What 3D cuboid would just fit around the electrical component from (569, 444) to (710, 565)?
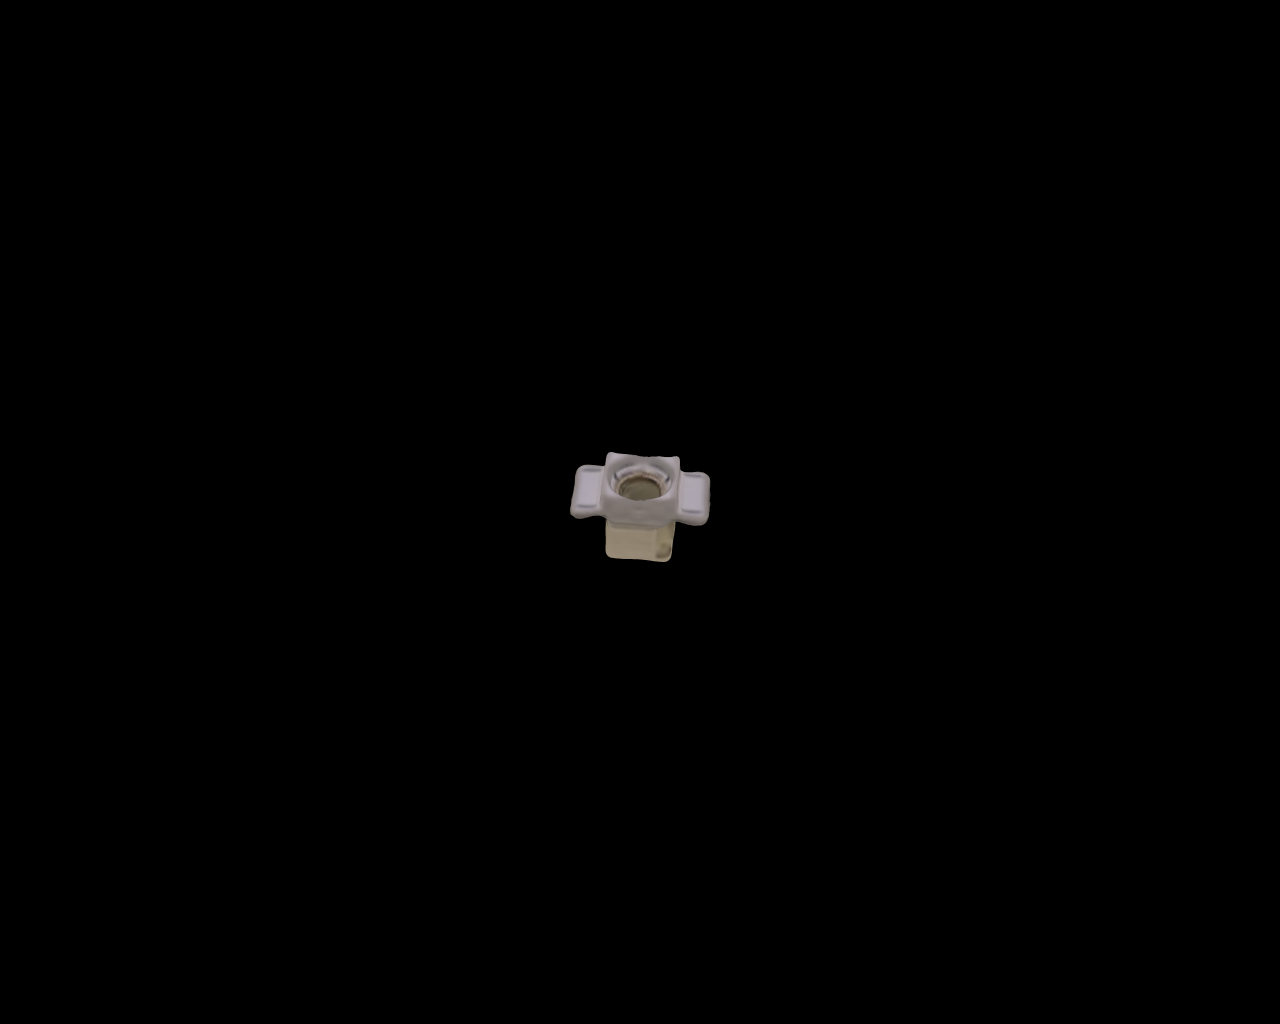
[{"bbox_3d":[0.001,-0.003,0.650,0.081,0.042,0.063,4,-43,4],"label":"electrical component"}]
